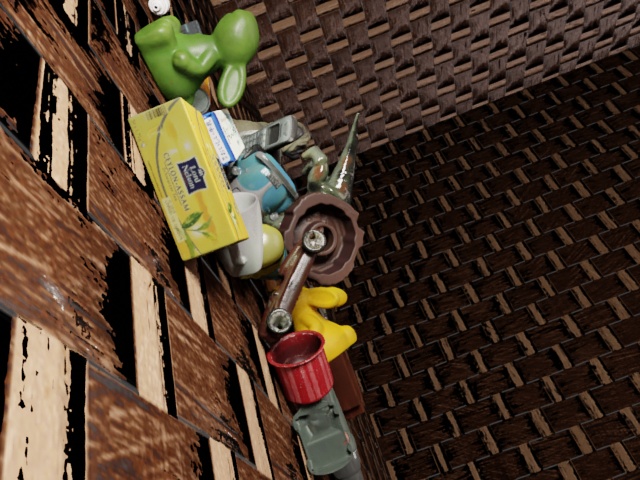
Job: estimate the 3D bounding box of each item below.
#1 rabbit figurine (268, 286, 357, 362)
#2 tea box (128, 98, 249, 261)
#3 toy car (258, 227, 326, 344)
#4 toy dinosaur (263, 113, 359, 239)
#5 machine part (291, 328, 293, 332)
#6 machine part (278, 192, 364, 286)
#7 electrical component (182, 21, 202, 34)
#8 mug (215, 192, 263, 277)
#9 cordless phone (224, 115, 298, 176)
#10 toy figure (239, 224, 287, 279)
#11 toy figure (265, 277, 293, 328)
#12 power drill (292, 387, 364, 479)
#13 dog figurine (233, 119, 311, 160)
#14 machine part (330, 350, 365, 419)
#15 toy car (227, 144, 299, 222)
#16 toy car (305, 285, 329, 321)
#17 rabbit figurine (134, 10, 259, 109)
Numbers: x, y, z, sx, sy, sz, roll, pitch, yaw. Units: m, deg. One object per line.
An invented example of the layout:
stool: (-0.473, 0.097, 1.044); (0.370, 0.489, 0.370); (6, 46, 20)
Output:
rabbit figurine: (-0.023, 0.149, 1.003); (0.173, 0.162, 0.122); (52, 11, 11)
tea box: (-0.147, -0.066, 0.623); (0.098, 0.068, 0.169); (-73, 141, -86)
toy car: (-0.045, 0.067, 0.848); (0.089, 0.053, 0.202); (120, -7, -73)
toy dinosaur: (-0.011, -0.060, 1.130); (0.192, 0.405, 0.131); (50, 31, 6)
machine part: (-0.033, 0.232, 1.153); (0.138, 0.039, 0.084); (66, -5, -28)
machine part: (-0.002, -0.003, 1.023); (0.056, 0.179, 0.179); (8, -58, 61)
electrical component: (-0.246, -0.359, 0.973); (0.119, 0.075, 0.047); (-9, 79, -85)
mug: (-0.112, 0.001, 0.745); (0.110, 0.081, 0.107); (-117, -167, -61)
cordless phone: (-0.092, -0.133, 0.942); (0.184, 0.088, 0.146); (-13, -111, 53)
toy figure: (-0.094, 0.020, 0.889); (0.082, 0.089, 0.180); (61, 2, 16)
toy figure: (-0.074, 0.102, 1.080); (0.154, 0.058, 0.064); (64, -3, -12)
power drill: (0.023, 0.339, 0.901); (0.207, 0.086, 0.232); (52, 16, -71)
dog figurine: (-0.122, -0.208, 1.073); (0.172, 0.191, 0.121); (43, 26, -82)
machine part: (0.034, 0.322, 1.304); (0.201, 0.087, 0.201); (-28, 96, -88)
toy car: (-0.110, -0.077, 0.842); (0.109, 0.103, 0.162); (52, -16, -18)
toy car: (-0.029, 0.171, 1.328); (0.201, 0.074, 0.056); (67, 6, -52)
rabbit figurine: (-0.166, -0.273, 0.805); (0.121, 0.170, 0.159); (-103, 171, -73)
